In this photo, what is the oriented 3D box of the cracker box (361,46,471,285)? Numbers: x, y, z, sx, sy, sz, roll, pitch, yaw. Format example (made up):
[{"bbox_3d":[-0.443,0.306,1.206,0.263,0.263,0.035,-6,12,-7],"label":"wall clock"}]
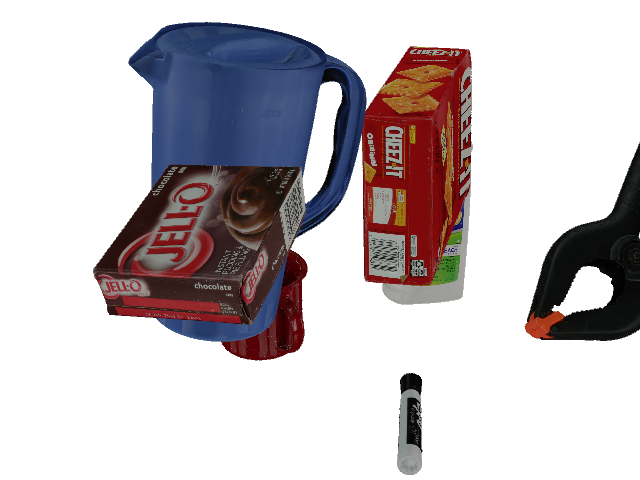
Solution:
[{"bbox_3d":[0.097,-0.077,1.017,0.072,0.164,0.213,5,27,16],"label":"cracker box"}]

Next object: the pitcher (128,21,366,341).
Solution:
[{"bbox_3d":[-0.065,-0.046,0.860,0.149,0.243,0.144,19,26,23],"label":"pitcher"}]

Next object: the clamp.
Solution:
[{"bbox_3d":[0.215,0.018,0.709,0.120,0.171,0.039,43,-11,14],"label":"clamp"}]

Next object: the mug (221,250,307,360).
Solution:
[{"bbox_3d":[-0.051,0.066,1.020,0.093,0.081,0.117,-20,34,-31],"label":"mug"}]

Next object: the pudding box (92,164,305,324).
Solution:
[{"bbox_3d":[-0.066,-0.001,0.620,0.090,0.039,0.113,3,35,18],"label":"pudding box"}]

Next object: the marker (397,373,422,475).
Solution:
[{"bbox_3d":[0.073,0.144,0.862,0.020,0.020,0.121,0,26,6],"label":"marker"}]

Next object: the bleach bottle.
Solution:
[{"bbox_3d":[0.133,-0.051,1.308,0.102,0.251,0.068,-4,17,-17],"label":"bleach bottle"}]
